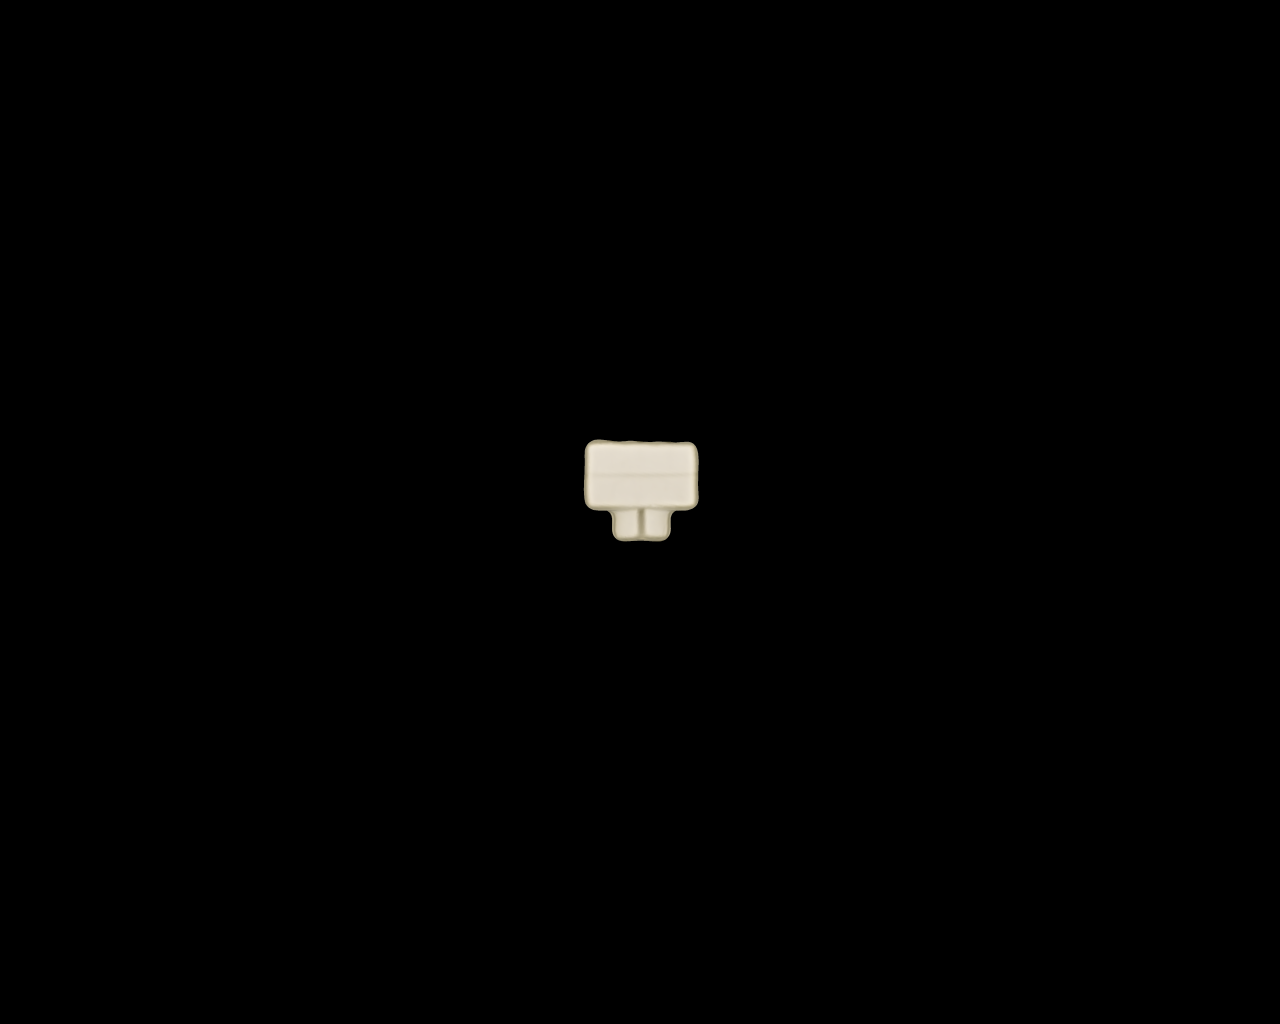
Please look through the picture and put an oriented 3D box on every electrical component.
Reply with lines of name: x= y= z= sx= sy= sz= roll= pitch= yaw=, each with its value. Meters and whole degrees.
electrical component: x=0.001 y=-0.003 z=0.650 sx=0.066 sy=0.076 sz=0.047 roll=0 pitch=0 yaw=0
